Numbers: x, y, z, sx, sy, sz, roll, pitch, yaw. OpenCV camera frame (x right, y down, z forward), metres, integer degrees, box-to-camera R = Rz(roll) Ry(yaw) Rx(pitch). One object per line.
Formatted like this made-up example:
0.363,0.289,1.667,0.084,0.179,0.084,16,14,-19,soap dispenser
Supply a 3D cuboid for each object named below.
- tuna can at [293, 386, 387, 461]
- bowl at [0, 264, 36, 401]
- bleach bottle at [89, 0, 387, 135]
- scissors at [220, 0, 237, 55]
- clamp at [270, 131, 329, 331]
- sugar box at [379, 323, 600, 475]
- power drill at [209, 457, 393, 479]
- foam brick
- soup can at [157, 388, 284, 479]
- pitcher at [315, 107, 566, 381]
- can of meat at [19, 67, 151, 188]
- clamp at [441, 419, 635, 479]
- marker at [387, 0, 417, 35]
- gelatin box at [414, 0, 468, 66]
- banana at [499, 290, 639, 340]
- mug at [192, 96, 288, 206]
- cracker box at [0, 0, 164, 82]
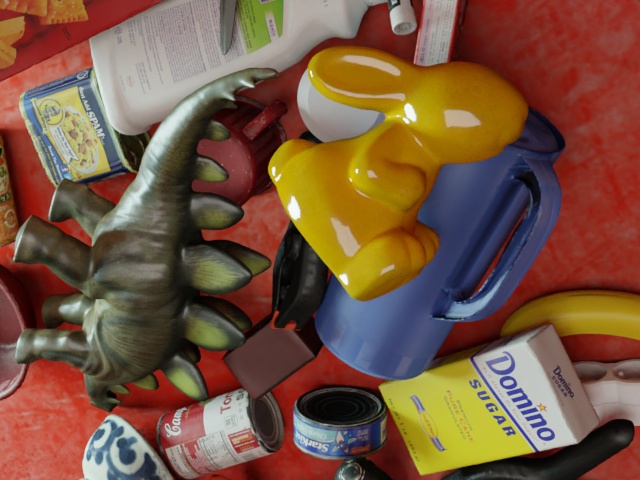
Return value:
0.018,0.164,0.963,0.086,0.086,0.034,4,108,13,tuna can
-0.329,0.074,1.029,0.162,0.055,0.162,9,114,22,bowl
-0.062,-0.167,0.880,0.251,0.068,0.102,-14,90,16,bleach bottle
-0.050,-0.254,0.844,0.096,0.016,0.202,-11,86,7,scissors
-0.006,0.001,0.890,0.039,0.120,0.171,6,102,-16,clamp
0.138,0.139,0.904,0.177,0.048,0.093,-26,90,48,sugar box
-0.008,0.247,0.973,0.188,0.057,0.184,-4,144,21,power drill
-0.041,0.098,0.974,0.078,0.053,0.051,-38,96,21,foam brick
-0.093,0.182,1.007,0.102,0.068,0.068,-21,102,19,soup can
0.091,-0.002,0.861,0.145,0.149,0.243,25,116,3,pitcher
-0.207,-0.099,0.947,0.084,0.057,0.102,-15,104,20,can of meat
0.198,0.214,0.939,0.210,0.036,0.164,-6,132,22,clamp
0.056,-0.214,0.827,0.020,0.020,0.121,-16,65,19,marker
0.097,-0.179,0.833,0.030,0.073,0.089,10,110,10,gelatin box
0.238,0.074,0.904,0.198,0.037,0.069,-5,112,16,banana
-0.074,-0.077,0.906,0.117,0.081,0.093,-37,96,22,mug
-0.217,-0.236,0.834,0.213,0.072,0.164,-27,121,-1,cracker box
